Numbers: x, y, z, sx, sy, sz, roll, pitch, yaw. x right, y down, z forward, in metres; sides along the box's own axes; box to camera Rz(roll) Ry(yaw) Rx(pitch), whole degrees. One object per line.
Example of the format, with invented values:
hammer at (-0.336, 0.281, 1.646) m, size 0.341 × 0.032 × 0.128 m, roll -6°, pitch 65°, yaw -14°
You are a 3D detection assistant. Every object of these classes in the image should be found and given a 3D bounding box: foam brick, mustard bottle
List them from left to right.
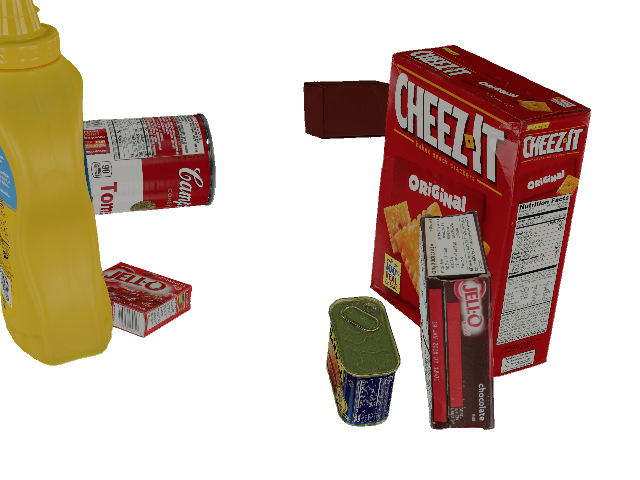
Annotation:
mustard bottle at (-0.150, -0.036, 0.563) m, size 0.058 × 0.192 × 0.096 m, roll -13°, pitch 31°, yaw -21°
foam brick at (0.028, -0.128, 1.044) m, size 0.078 × 0.051 × 0.053 m, roll -4°, pitch 15°, yaw -20°

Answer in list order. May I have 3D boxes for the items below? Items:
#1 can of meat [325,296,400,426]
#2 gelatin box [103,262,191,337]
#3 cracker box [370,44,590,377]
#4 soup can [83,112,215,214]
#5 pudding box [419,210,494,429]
can of meat at (0.039, 0.121, 1.055) m, size 0.057 × 0.084 × 0.102 m, roll -5°, pitch 43°, yaw -10°
gelatin box at (-0.179, 0.054, 1.011) m, size 0.089 × 0.030 × 0.073 m, roll 17°, pitch 26°, yaw 26°
cracker box at (0.114, -0.025, 0.833) m, size 0.072 × 0.214 × 0.164 m, roll -13°, pitch 31°, yaw -28°
soup can at (-0.133, -0.055, 0.769) m, size 0.102 × 0.068 × 0.069 m, roll -6°, pitch 2°, yaw -18°
pudding box at (0.077, 0.042, 0.605) m, size 0.039 × 0.090 × 0.113 m, roll -2°, pitch 19°, yaw 3°
